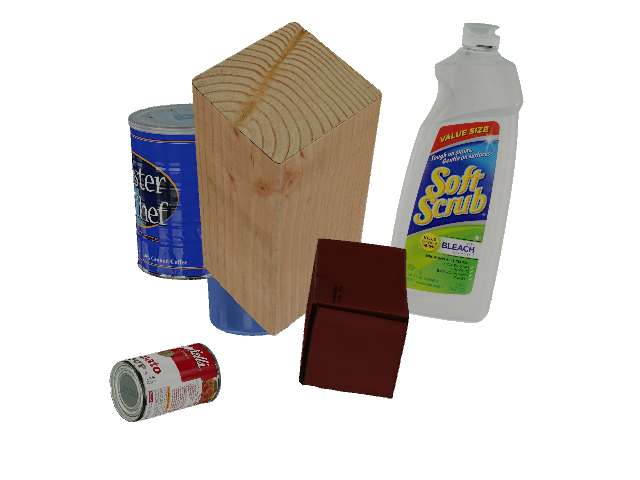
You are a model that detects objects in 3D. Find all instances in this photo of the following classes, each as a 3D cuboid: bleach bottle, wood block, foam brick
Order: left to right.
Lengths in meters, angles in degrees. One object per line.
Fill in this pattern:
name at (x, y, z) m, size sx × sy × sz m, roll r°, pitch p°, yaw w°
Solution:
wood block at (-0.027, -0.036, 0.753) m, size 0.090 × 0.090 × 0.206 m, roll -35°, pitch -27°, yaw -24°
foam brick at (0.018, 0.040, 0.585) m, size 0.053 × 0.051 × 0.078 m, roll 9°, pitch 27°, yaw 0°
bleach bottle at (0.114, -0.060, 0.916) m, size 0.103 × 0.251 × 0.068 m, roll 9°, pitch 18°, yaw 13°

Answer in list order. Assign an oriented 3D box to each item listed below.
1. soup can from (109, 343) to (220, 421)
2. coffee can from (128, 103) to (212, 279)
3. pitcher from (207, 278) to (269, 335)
soup can at (-0.169, 0.154, 1.159) m, size 0.102 × 0.068 × 0.069 m, roll -9°, pitch 6°, yaw -42°
coffee can at (-0.120, -0.047, 0.979) m, size 0.103 × 0.140 × 0.103 m, roll 0°, pitch 19°, yaw 0°
pitcher at (-0.085, -0.005, 1.344) m, size 0.145 × 0.243 × 0.148 m, roll 11°, pitch 16°, yaw 36°
